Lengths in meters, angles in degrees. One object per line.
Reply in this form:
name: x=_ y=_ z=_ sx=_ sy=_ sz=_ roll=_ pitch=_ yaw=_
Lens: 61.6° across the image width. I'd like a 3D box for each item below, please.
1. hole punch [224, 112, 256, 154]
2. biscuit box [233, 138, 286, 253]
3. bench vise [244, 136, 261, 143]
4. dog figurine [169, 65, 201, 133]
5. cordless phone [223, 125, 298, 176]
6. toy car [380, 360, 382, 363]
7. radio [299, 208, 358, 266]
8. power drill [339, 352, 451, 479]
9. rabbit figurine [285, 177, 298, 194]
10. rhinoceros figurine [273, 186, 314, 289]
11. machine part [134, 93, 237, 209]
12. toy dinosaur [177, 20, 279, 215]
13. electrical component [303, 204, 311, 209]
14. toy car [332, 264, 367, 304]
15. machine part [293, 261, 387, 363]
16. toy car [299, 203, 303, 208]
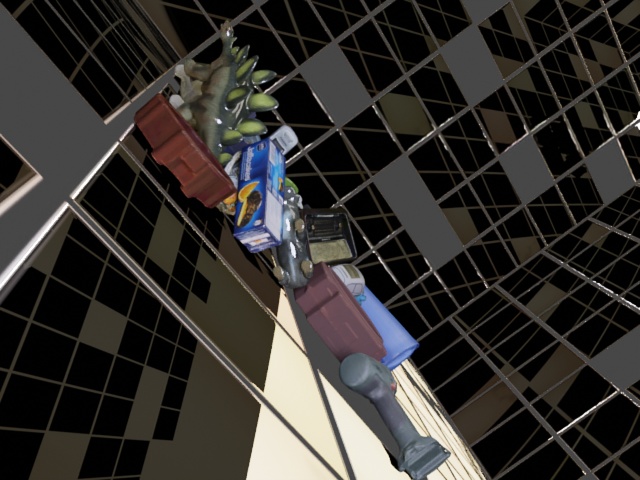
hole punch: x=-0.189 y=-0.216 z=1.118 sx=0.142 sy=0.116 sz=0.092 roll=-82 pitch=177 yaw=-59
biscuit box: x=-0.101 y=-0.080 z=0.919 sx=0.059 sy=0.063 sz=0.203 roll=50 pitch=31 yaw=-46
bench vise: x=-0.222 y=-0.286 z=1.445 sx=0.240 sy=0.129 sz=0.223 roll=-4 pitch=73 yaw=-76
dog figurine: x=-0.285 y=-0.296 z=1.250 sx=0.190 sy=0.121 sz=0.172 roll=140 pitch=-43 yaw=-71
cordless phone: x=-0.104 y=-0.129 z=1.062 sx=0.146 sy=0.184 sz=0.089 roll=52 pitch=-2 yaw=-30
toy car: x=0.090 y=0.239 z=1.176 sx=0.202 sy=0.053 sz=0.089 roll=53 pitch=-1 yaw=29
radio: x=-0.002 y=-0.004 z=1.213 sx=0.229 sy=0.073 sz=0.131 roll=-6 pitch=84 yaw=-62
power drill: x=0.127 y=0.284 z=0.895 sx=0.231 sy=0.086 sz=0.207 roll=49 pitch=9 yaw=-48
rabbit figurine: x=-0.148 y=-0.135 z=1.183 sx=0.170 sy=0.121 sz=0.159 roll=36 pitch=16 yaw=-24
rhinoceros figurine: x=-0.052 y=-0.008 z=0.974 sx=0.112 sy=0.073 sz=0.190 roll=42 pitch=35 yaw=-75
machine part: x=-0.196 y=-0.126 z=0.784 sx=0.179 sy=0.056 sz=0.179 roll=53 pitch=1 yaw=-2
toy dinosaur: x=-0.179 y=-0.233 z=0.977 sx=0.105 sy=0.199 sz=0.471 roll=34 pitch=49 yaw=-48
electrical component: x=-0.056 y=-0.040 z=1.585 sx=0.134 sy=0.115 sz=0.058 roll=56 pitch=1 yaw=12
toy car: x=0.047 y=0.102 z=1.242 sx=0.161 sy=0.103 sz=0.109 roll=11 pitch=37 yaw=-48
machine part: x=0.038 y=0.148 z=1.046 sx=0.201 sy=0.087 sz=0.201 roll=53 pitch=1 yaw=-11
toy car: x=-0.073 y=-0.050 z=1.470 sx=0.074 sy=0.056 sz=0.201 roll=33 pitch=-30 yaw=38
